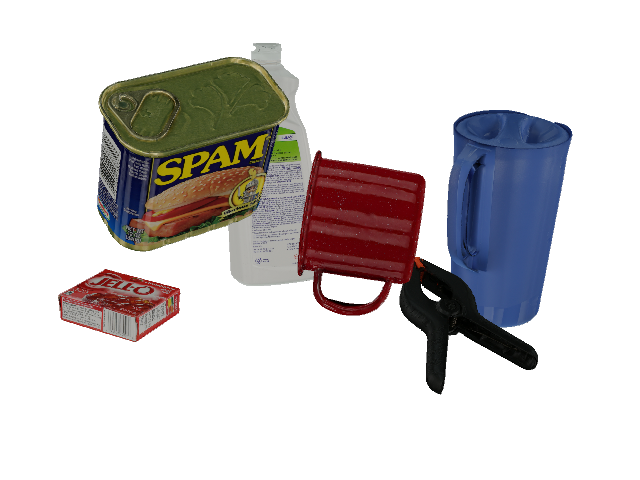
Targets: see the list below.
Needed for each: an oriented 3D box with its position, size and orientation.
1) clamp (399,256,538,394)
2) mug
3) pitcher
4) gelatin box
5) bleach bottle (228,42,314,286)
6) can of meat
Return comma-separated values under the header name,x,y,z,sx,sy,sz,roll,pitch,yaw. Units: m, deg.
name,x,y,z,sx,sy,sz,roll,pitch,yaw
clamp,0.141,0.081,1.078,0.120,0.039,0.171,0,44,-20
mug,0.029,-0.002,0.772,0.081,0.117,0.093,9,-19,3
pitcher,0.208,-0.021,1.251,0.149,0.243,0.145,-1,25,-5
gelatin box,-0.188,0.059,1.003,0.089,0.030,0.073,14,24,23
bleach bottle,-0.048,-0.081,1.130,0.102,0.251,0.068,-6,16,-23
can of meat,-0.075,-0.047,0.605,0.101,0.057,0.084,-19,-33,-29
